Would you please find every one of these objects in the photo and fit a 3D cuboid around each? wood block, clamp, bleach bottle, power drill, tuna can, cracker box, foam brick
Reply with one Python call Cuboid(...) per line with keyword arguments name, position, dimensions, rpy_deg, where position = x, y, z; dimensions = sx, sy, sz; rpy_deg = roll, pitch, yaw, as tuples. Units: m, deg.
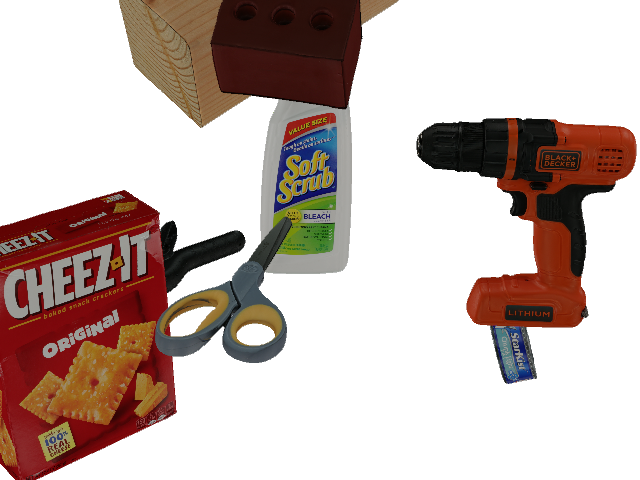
Cuboid(name="wood block", position=(-0.037, -0.188, 0.795), dimensions=(0.205, 0.090, 0.091), rpy_deg=(-36, -28, -21))
Cuboid(name="clamp", position=(-0.166, 0.026, 1.201), dimensions=(0.120, 0.039, 0.171), rpy_deg=(-3, 29, 30))
Cuboid(name="bleach bottle", position=(-0.019, -0.090, 1.098), dimensions=(0.102, 0.251, 0.068), rpy_deg=(0, 26, 3))
Cuboid(name="power drill", position=(0.172, -0.016, 0.933), dimensions=(0.184, 0.188, 0.057), rpy_deg=(3, 27, 4))
Cuboid(name="tuna can", position=(0.198, 0.104, 1.104), dimensions=(0.034, 0.086, 0.086), rpy_deg=(-13, -3, 11))
Cuboid(name="cracker box", position=(-0.214, 0.083, 0.929), dimensions=(0.163, 0.214, 0.072), rpy_deg=(-21, 32, -35))
Cuboid(name="foam brick", position=(-0.018, -0.114, 0.612), dimensions=(0.078, 0.053, 0.051), rpy_deg=(8, -23, 9))

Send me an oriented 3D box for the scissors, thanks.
Cuboid(name="scissors", position=(-0.039, 0.034, 0.770), dimensions=(0.096, 0.016, 0.201), rpy_deg=(18, 33, 26))
